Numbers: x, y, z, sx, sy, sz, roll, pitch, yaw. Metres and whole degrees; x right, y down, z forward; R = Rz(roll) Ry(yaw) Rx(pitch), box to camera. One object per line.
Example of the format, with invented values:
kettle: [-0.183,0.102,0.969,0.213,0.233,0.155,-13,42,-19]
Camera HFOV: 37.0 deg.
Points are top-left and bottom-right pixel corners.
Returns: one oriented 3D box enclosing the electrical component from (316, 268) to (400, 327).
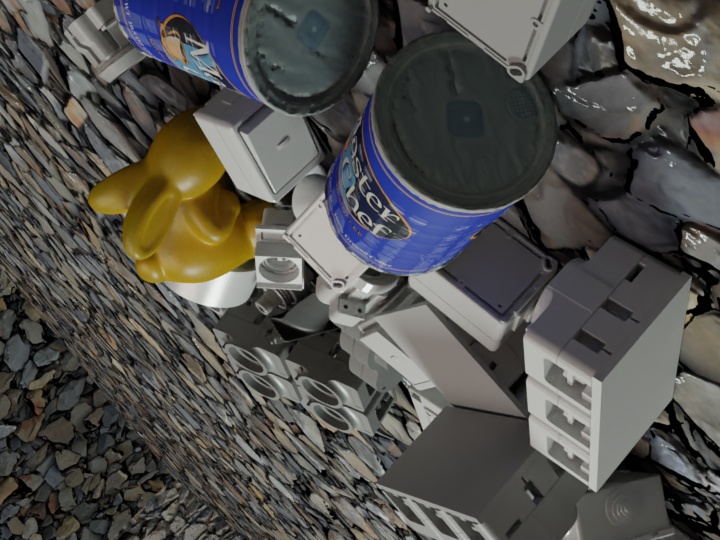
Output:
electrical component: [0.000,0.000,0.889,0.058,0.078,0.057,16,151,-20]

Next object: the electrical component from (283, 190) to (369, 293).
electrical component: [0.003,-0.041,0.787,0.061,0.061,0.096,46,118,0]

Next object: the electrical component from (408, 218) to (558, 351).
electrical component: [0.088,0.008,0.738,0.096,0.062,0.061,39,159,16]

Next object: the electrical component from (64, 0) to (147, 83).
electrical component: [-0.216,-0.201,0.936,0.057,0.058,0.078,53,159,-14]

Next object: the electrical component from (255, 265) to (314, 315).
electrical component: [-0.079,0.019,1.087,0.043,0.062,0.043,39,159,18]

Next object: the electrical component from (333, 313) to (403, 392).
electrical component: [0.024,0.070,0.999,0.074,0.052,0.138,33,157,31]

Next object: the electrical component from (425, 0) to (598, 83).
electrical component: [0.076,-0.141,0.467,0.062,0.061,0.096,40,160,12]

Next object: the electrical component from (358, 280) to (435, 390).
electrical component: [0.052,0.062,0.915,0.096,0.061,0.062,47,160,-4]

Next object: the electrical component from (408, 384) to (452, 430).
electrical component: [0.108,0.140,0.966,0.109,0.056,0.108,31,156,34]

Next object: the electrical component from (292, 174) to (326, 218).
electrical component: [-0.018,-0.053,0.860,0.065,0.044,0.044,12,142,48]

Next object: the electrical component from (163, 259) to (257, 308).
electrical component: [-0.154,-0.004,1.105,0.108,0.108,0.060,36,120,24]

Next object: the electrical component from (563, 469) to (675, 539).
electrical component: [0.185,0.190,0.855,0.100,0.100,0.048,163,98,-68]

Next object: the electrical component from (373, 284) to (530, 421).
electrical component: [0.110,0.080,0.837,0.186,0.060,0.105,48,160,-8]

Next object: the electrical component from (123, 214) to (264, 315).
electrical component: [-0.191,-0.030,1.218,0.105,0.060,0.186,20,148,50]

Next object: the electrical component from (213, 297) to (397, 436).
electrical component: [-0.062,0.106,1.173,0.186,0.060,0.105,20,151,26]

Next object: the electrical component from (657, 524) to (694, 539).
electrical component: [0.245,0.244,0.913,0.076,0.047,0.083,36,158,23]

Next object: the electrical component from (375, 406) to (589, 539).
electrical component: [0.092,0.161,0.805,0.061,0.089,0.150,51,159,-16]

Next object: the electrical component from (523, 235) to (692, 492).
electrical component: [0.150,0.060,0.674,0.062,0.089,0.150,34,157,29]

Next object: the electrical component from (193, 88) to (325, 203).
electrical component: [-0.073,-0.099,0.844,0.061,0.062,0.096,24,152,45]

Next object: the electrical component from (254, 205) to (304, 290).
electrical component: [-0.071,-0.021,0.977,0.042,0.063,0.081,3,141,0]
